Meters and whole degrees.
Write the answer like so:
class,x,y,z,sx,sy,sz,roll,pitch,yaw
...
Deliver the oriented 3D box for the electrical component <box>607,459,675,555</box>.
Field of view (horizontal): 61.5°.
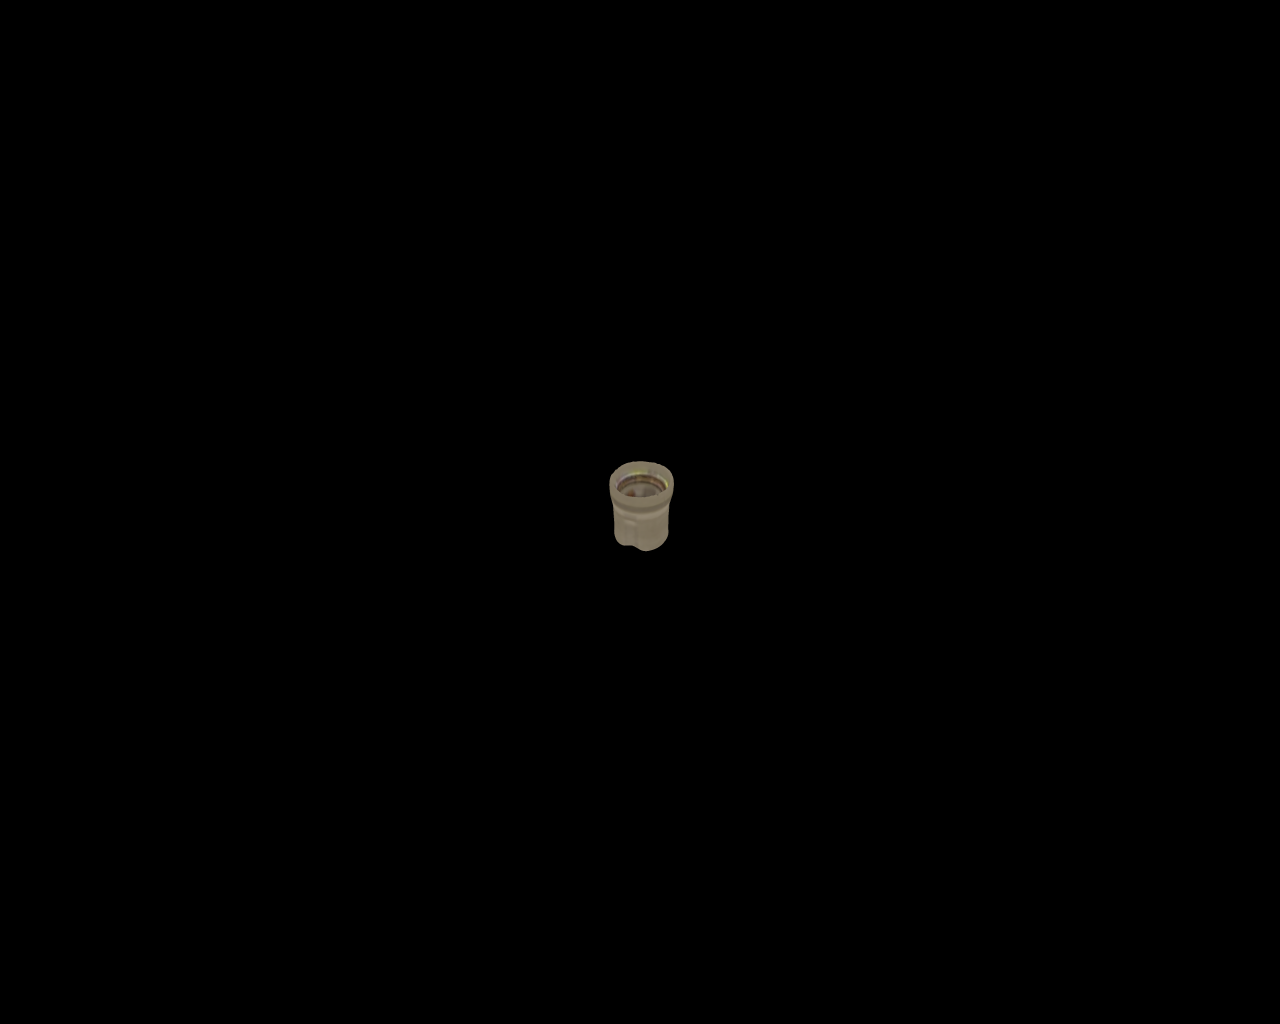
class,x,y,z,sx,sy,sz,roll,pitch,yaw
electrical component,0.001,-0.003,0.650,0.040,0.046,0.040,0,38,0
